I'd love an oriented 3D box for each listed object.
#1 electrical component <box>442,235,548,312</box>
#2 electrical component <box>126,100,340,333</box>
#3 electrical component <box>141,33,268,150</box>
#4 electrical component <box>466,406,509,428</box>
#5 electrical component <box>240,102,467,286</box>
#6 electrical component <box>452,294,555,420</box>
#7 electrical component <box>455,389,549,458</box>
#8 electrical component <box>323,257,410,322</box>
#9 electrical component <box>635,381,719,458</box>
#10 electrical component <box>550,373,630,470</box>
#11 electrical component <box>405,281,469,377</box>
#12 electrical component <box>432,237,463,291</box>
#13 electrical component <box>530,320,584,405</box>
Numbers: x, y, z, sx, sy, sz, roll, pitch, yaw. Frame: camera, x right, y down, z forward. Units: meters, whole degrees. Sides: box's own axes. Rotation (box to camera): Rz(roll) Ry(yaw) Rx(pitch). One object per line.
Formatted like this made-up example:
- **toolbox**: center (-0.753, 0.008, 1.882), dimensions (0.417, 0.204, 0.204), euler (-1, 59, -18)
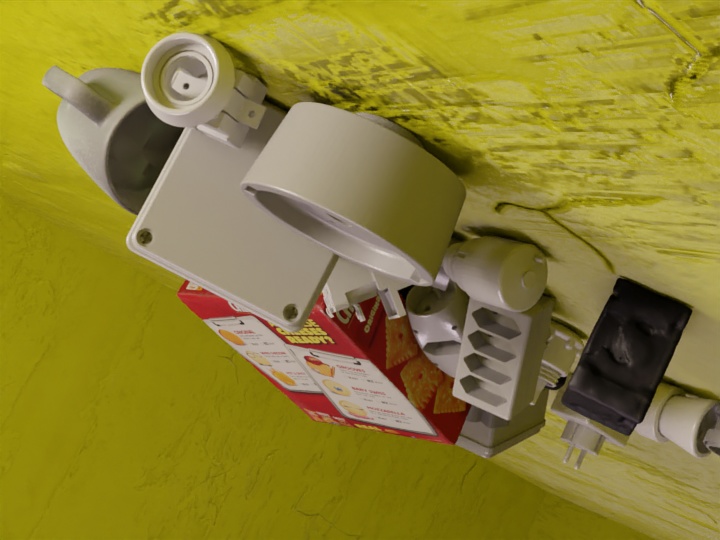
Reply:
- **electrical component**: center (0.075, -0.001, 0.639), dimensions (0.040, 0.040, 0.078), euler (33, 170, -38)
- **electrical component**: center (-0.060, -0.035, 0.615), dimensions (0.109, 0.108, 0.056), euler (28, 175, -6)
- **electrical component**: center (-0.082, -0.093, 0.552), dimensions (0.066, 0.048, 0.055), euler (25, 179, 15)
- **electrical component**: center (0.119, 0.108, 1.044), dimensions (0.058, 0.057, 0.078), euler (-6, -154, -28)
- **electrical component**: center (0.002, -0.043, 0.539), dimensions (0.108, 0.060, 0.108), euler (26, 172, 4)
- **electrical component**: center (0.109, 0.048, 0.754), dimensions (0.047, 0.083, 0.076), euler (22, -151, 29)
- **electrical component**: center (0.126, 0.140, 1.132), dimensions (0.109, 0.056, 0.109), euler (20, -157, 37)
- **electrical component**: center (0.000, 0.000, 0.751), dimensions (0.042, 0.064, 0.081), euler (148, 101, -79)
- **electrical component**: center (0.237, 0.110, 0.802), dimensions (0.055, 0.045, 0.045), euler (19, 169, 45)
- **electrical component**: center (0.209, 0.146, 0.990), dimensions (0.066, 0.076, 0.047), euler (33, 169, -37)
- **electrical component**: center (0.086, 0.042, 0.833), dimensions (0.079, 0.043, 0.077), euler (-8, 133, 29)
- **electrical component**: center (0.034, -0.013, 0.695), dimensions (0.065, 0.044, 0.044), euler (22, 171, 3)
- **electrical component**: center (0.136, 0.069, 0.804), dimensions (0.048, 0.062, 0.048), euler (26, 172, 4)
